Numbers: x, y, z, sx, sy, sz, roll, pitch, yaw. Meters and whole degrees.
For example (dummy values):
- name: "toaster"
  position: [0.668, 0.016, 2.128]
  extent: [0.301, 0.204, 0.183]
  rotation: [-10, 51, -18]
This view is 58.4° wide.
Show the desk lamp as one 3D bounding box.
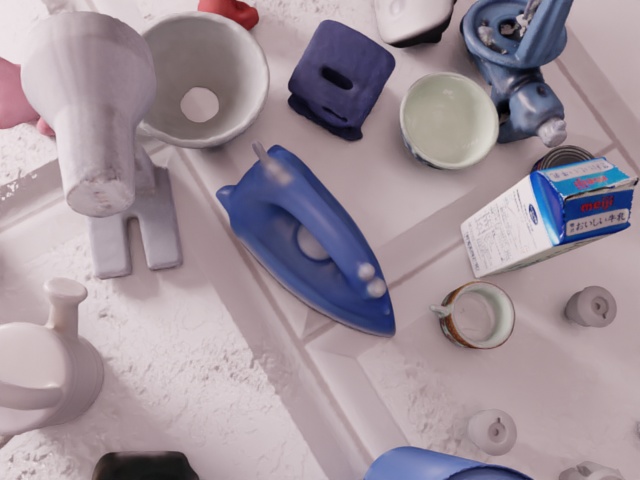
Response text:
- name: "desk lamp"
  position: [-0.206, -0.082, 0.569]
  extent: [0.118, 0.213, 0.203]
  rotation: [-12, 79, -9]

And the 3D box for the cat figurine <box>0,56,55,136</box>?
- name: "cat figurine"
  position: [-0.313, -0.171, 0.625]
  extent: [0.067, 0.117, 0.128]
  rotation: [34, 76, 2]

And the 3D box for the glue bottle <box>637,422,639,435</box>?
- name: "glue bottle"
  position: [0.419, 0.202, 0.602]
  extent: [0.078, 0.173, 0.037]
  rotation: [-25, 81, -11]

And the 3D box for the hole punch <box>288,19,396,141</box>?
- name: "hole punch"
  position: [0.025, -0.189, 0.684]
  extent: [0.108, 0.091, 0.101]
  rotation: [29, 76, 0]

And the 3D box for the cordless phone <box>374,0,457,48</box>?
- name: "cordless phone"
  position: [0.125, -0.332, 0.681]
  extent: [0.094, 0.185, 0.147]
  rotation: [-5, 78, -8]

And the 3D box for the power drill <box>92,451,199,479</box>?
- name: "power drill"
  position: [-0.180, 0.238, 0.502]
  extent: [0.230, 0.208, 0.075]
  rotation: [0, 77, -7]

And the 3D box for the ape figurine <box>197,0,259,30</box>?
- name: "ape figurine"
  position: [-0.113, -0.295, 0.691]
  extent: [0.076, 0.092, 0.078]
  rotation: [-22, 81, -11]

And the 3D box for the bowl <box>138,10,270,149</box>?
- name: "bowl"
  position: [-0.142, -0.175, 0.669]
  extent: [0.167, 0.074, 0.167]
  rotation: [2, 77, -7]

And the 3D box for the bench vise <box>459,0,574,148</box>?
- name: "bench vise"
  position: [0.252, -0.222, 0.654]
  extent: [0.121, 0.219, 0.207]
  rotation: [-34, 83, -13]

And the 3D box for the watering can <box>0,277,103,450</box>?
- name: "watering can"
  position: [-0.273, 0.118, 0.525]
  extent: [0.101, 0.194, 0.173]
  rotation: [5, 77, -6]

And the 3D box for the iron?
- name: "iron"
  position: [0.006, 0.002, 0.613]
  extent: [0.119, 0.141, 0.258]
  rotation: [-43, 85, -14]
